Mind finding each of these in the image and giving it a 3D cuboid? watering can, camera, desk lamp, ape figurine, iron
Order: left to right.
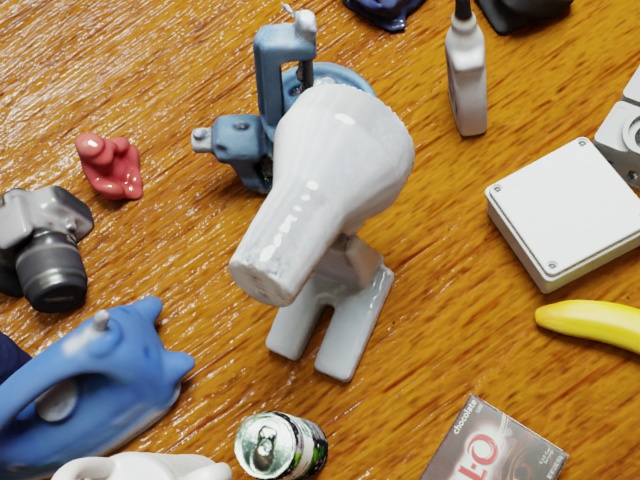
[{"bbox_3d":[-0.337,0.020,0.662,0.143,0.101,0.136,-32,63,2],"label":"camera"},{"bbox_3d":[-0.261,0.157,0.560,0.258,0.142,0.118,-38,63,-1],"label":"iron"},{"bbox_3d":[-0.259,-0.095,0.691,0.076,0.092,0.078,22,76,23],"label":"ape figurine"},{"bbox_3d":[-0.158,0.232,0.470,0.100,0.194,0.173,38,83,26],"label":"watering can"},{"bbox_3d":[0.005,0.002,0.506,0.117,0.214,0.203,17,74,22],"label":"desk lamp"}]

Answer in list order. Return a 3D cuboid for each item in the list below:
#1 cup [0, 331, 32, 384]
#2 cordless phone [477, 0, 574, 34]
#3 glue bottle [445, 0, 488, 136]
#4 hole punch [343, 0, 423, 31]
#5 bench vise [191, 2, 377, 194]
[{"bbox_3d":[-0.366,0.130,0.629,0.091,0.095,0.117,-31,63,2],"label":"cup"},{"bbox_3d":[0.205,-0.329,0.600,0.094,0.185,0.147,-28,63,4],"label":"cordless phone"},{"bbox_3d":[0.143,-0.178,0.562,0.037,0.173,0.078,-11,66,12],"label":"glue bottle"},{"bbox_3d":[0.078,-0.326,0.688,0.101,0.091,0.108,-47,64,-5],"label":"hole punch"},{"bbox_3d":[-0.038,-0.121,0.565,0.207,0.220,0.121,-26,63,5],"label":"bench vise"}]
